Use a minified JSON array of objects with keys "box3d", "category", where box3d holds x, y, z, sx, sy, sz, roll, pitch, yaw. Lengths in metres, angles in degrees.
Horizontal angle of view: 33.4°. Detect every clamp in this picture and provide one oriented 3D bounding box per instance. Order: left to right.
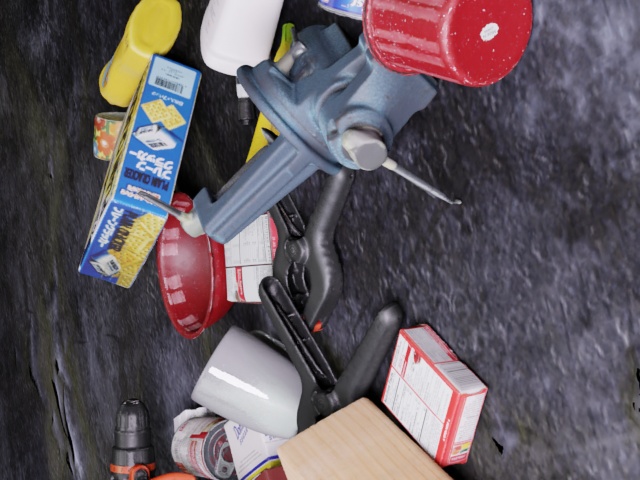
[{"box3d":[-0.006,0.001,0.969,0.120,0.039,0.171,-5,97,51],"category":"clamp"},{"box3d":[0.007,0.132,0.946,0.165,0.036,0.210,18,116,43],"category":"clamp"}]

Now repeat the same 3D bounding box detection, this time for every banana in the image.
[{"box3d":[-0.045,-0.106,1.032,0.069,0.037,0.198,-85,11,-59],"category":"banana"}]

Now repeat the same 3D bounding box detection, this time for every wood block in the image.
[{"box3d":[0.061,0.220,0.807,0.206,0.090,0.091,38,150,53],"category":"wood block"}]

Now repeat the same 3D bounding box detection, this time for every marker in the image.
[{"box3d":[-0.078,-0.178,1.093,0.020,0.020,0.121,0,94,61],"category":"marker"}]

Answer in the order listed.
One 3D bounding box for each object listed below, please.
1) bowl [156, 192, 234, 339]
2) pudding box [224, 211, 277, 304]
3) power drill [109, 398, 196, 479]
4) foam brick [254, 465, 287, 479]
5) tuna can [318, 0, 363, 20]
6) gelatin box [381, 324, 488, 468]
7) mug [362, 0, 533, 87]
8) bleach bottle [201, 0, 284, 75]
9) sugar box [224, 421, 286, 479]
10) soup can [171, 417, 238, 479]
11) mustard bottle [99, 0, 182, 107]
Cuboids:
[{"box3d":[-0.127,0.026,1.175,0.162,0.055,0.162,14,106,60],"category":"bowl"},{"box3d":[-0.058,0.018,1.068,0.114,0.039,0.090,-6,87,59],"category":"pudding box"},{"box3d":[-0.189,0.278,1.189,0.188,0.057,0.184,-179,87,-66],"category":"power drill"},{"box3d":[-0.020,0.238,0.992,0.053,0.078,0.051,-53,51,51],"category":"foam brick"},{"box3d":[0.043,-0.187,0.806,0.086,0.086,0.034,39,125,53],"category":"tuna can"},{"box3d":[0.088,0.120,0.829,0.089,0.030,0.073,47,135,48],"category":"gelatin box"},{"box3d":[0.082,-0.157,0.719,0.093,0.117,0.082,-54,39,-6],"category":"mug"},{"box3d":[-0.048,-0.279,0.970,0.102,0.068,0.251,-100,26,-48],"category":"bleach bottle"},{"box3d":[-0.043,0.251,1.067,0.093,0.048,0.176,-49,51,55],"category":"sugar box"},{"box3d":[-0.116,0.229,1.173,0.102,0.068,0.068,-14,82,61],"category":"soup can"},{"box3d":[-0.228,-0.216,1.302,0.192,0.058,0.096,-39,30,57],"category":"mustard bottle"}]
